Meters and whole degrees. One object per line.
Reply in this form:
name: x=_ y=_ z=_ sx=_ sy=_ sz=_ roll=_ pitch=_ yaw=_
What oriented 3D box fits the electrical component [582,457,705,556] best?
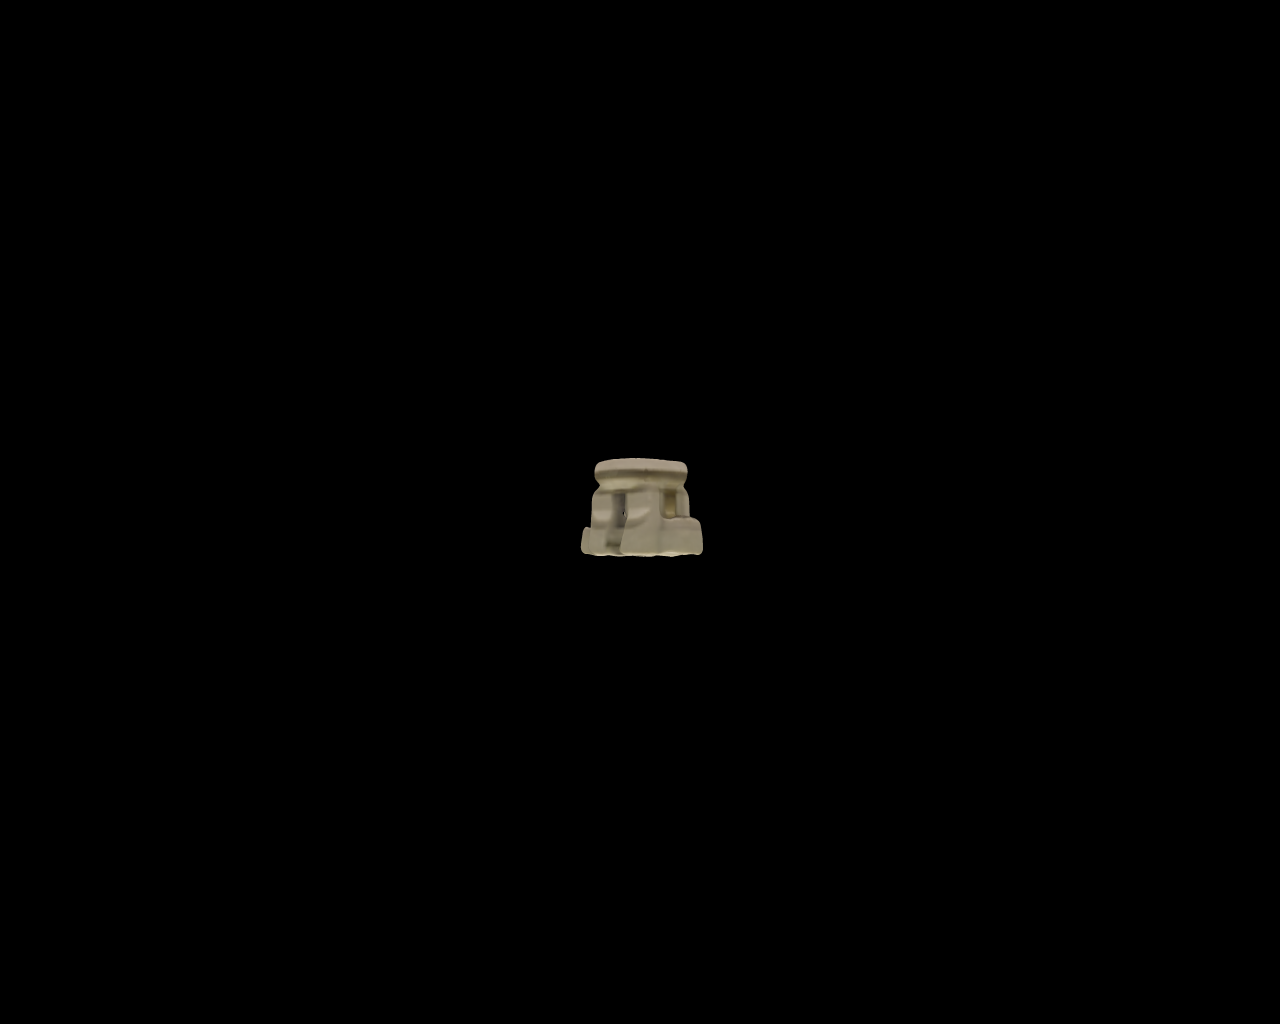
electrical component: x=0.001 y=-0.003 z=0.650 sx=0.078 sy=0.057 sz=0.058 roll=-3 pitch=-5 yaw=37
